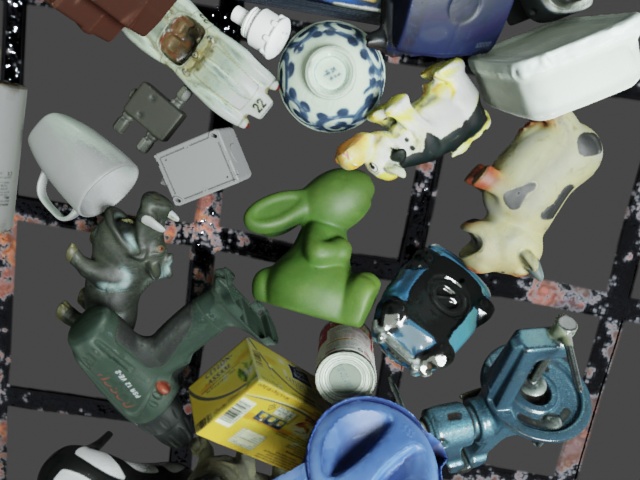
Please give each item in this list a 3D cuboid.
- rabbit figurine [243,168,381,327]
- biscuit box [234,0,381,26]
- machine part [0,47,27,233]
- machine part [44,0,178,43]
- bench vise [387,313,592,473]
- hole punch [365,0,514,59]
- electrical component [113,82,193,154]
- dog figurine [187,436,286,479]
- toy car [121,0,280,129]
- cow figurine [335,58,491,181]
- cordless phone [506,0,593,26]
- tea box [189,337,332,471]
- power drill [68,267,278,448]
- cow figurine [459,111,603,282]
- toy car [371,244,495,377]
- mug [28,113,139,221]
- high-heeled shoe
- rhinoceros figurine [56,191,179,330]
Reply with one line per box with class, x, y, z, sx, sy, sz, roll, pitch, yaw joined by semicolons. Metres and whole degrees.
rabbit figurine;-0.001;-0.002;0.606;0.159;0.121;0.170;15;84;6
biscuit box;-0.022;-0.276;0.560;0.203;0.063;0.059;10;100;0
machine part;-0.381;-0.096;0.606;0.079;0.079;0.243;12;101;0
machine part;-0.206;-0.317;0.515;0.201;0.087;0.201;-45;74;10
bench vise;0.202;0.163;0.586;0.224;0.129;0.240;0;136;-5
hole punch;0.122;-0.231;0.504;0.142;0.092;0.115;-8;109;-18
electrical component;-0.190;-0.148;0.614;0.063;0.021;0.094;42;101;-5
dog figurine;-0.102;0.320;0.619;0.121;0.190;0.172;-38;99;9
toy car;-0.135;-0.205;0.583;0.201;0.056;0.073;40;100;-5
cow figurine;0.100;-0.111;0.575;0.167;0.068;0.098;-39;106;-4
cordless phone;0.209;-0.280;0.483;0.089;0.184;0.146;-22;95;12
tea box;-0.054;0.193;0.615;0.098;0.068;0.169;-40;130;9
power drill;-0.155;0.136;0.631;0.207;0.086;0.231;-29;124;8
cow figurine;0.226;-0.043;0.587;0.127;0.085;0.195;40;99;0
toy car;0.113;0.089;0.600;0.109;0.162;0.103;40;141;7
mug;-0.279;-0.082;0.608;0.109;0.081;0.107;-45;84;16
high-heeled shoe;-0.220;0.330;0.649;0.248;0.145;0.086;44;101;-4
rhinoceros figurine;-0.230;0.031;0.626;0.112;0.073;0.190;24;102;-1
